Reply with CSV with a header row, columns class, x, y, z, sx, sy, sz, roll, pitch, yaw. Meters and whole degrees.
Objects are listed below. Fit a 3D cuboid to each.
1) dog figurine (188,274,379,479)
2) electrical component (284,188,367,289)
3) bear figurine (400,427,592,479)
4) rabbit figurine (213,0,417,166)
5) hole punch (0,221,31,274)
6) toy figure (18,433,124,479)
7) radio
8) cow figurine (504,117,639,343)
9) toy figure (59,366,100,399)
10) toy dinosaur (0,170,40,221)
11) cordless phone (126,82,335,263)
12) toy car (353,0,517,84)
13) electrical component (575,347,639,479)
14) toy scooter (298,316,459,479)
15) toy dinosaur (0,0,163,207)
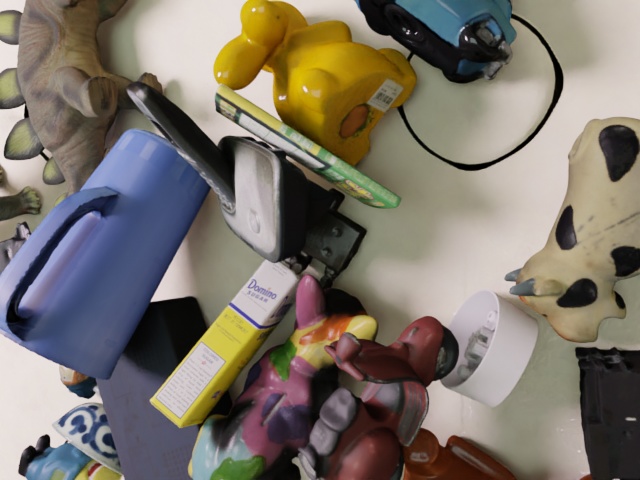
class,x,y,z,sx,sy,sz,roll,pitch,yaw
dog figurine,-0.028,0.144,0.529,0.109,0.191,0.219,33,122,16
electrical component,0.000,-0.002,0.562,0.078,0.045,0.102,39,109,13
bear figurine,0.168,0.253,0.492,0.196,0.131,0.120,6,69,27
rabbit figurine,-0.024,-0.162,0.507,0.173,0.162,0.122,54,125,25
hole punch,-0.400,0.059,0.712,0.116,0.092,0.142,-16,85,-2
toy figure,-0.310,0.328,0.712,0.180,0.082,0.089,22,125,9
radio,-0.179,0.193,0.629,0.131,0.073,0.229,-25,78,23
cow figurine,0.233,-0.005,0.452,0.127,0.085,0.194,9,103,13
toy figure,-0.311,0.136,0.697,0.058,0.064,0.154,2,101,-23
toy dinosaur,-0.514,-0.021,0.679,0.405,0.192,0.131,-39,81,20
cordless phone,-0.087,-0.073,0.487,0.089,0.184,0.147,-49,36,-6
toy car,0.108,-0.216,0.462,0.162,0.109,0.103,35,91,4
electrical component,0.291,0.162,0.468,0.115,0.058,0.134,-8,95,24
toy scooter,0.038,0.137,0.451,0.075,0.135,0.184,30,90,45
toy dinosaur,-0.288,-0.167,0.623,0.199,0.105,0.471,-4,87,29
